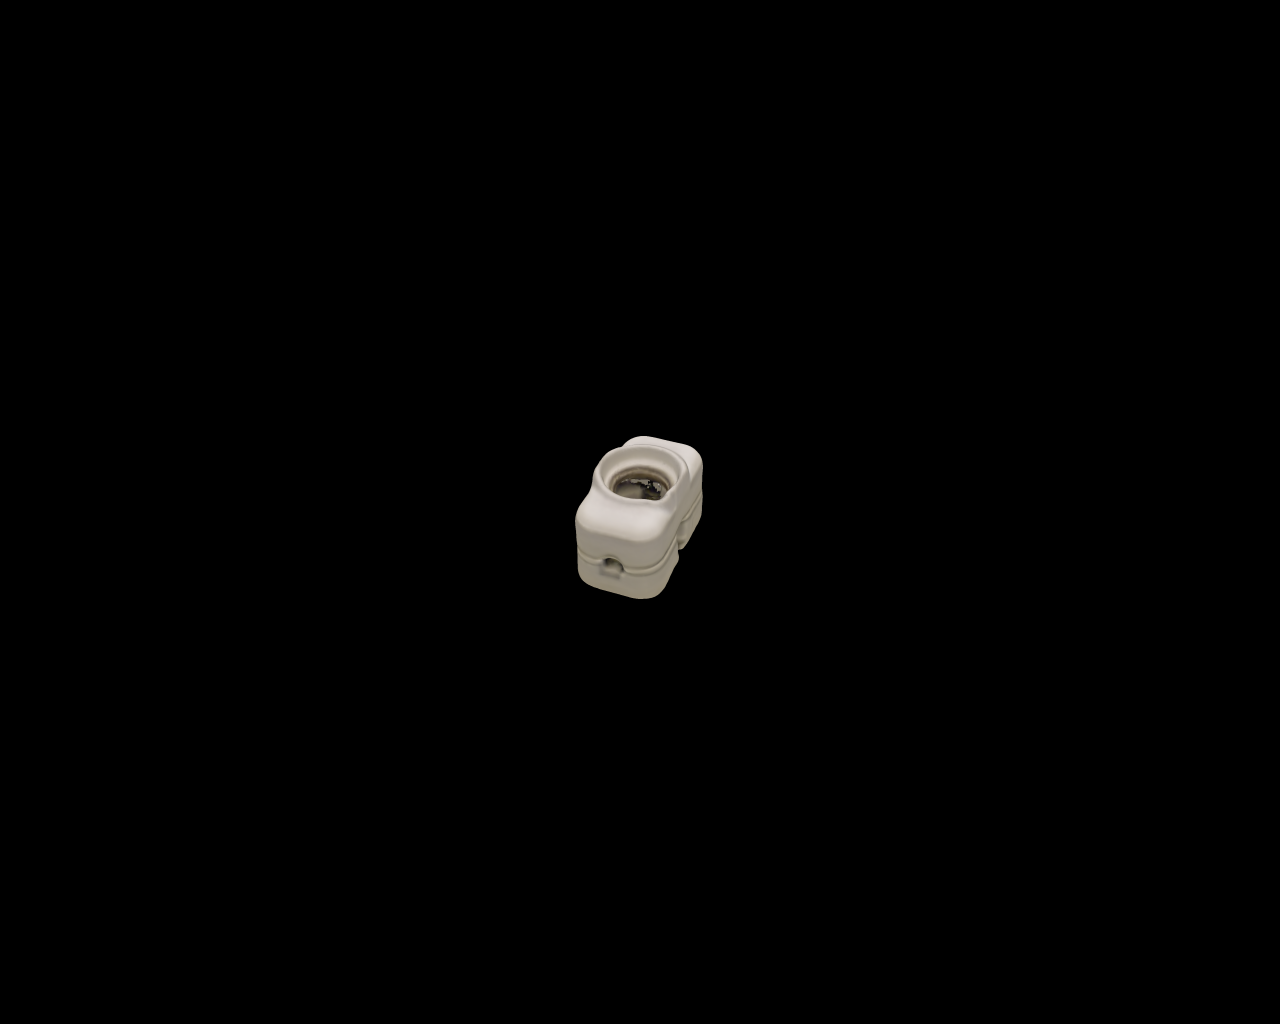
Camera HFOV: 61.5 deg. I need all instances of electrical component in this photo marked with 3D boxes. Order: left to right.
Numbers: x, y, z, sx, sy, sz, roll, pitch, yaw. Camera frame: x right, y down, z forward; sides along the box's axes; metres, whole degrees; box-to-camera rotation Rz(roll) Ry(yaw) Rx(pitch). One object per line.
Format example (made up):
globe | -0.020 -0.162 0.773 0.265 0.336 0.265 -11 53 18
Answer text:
electrical component | 0.001 -0.003 0.650 0.054 0.059 0.095 14 42 16
